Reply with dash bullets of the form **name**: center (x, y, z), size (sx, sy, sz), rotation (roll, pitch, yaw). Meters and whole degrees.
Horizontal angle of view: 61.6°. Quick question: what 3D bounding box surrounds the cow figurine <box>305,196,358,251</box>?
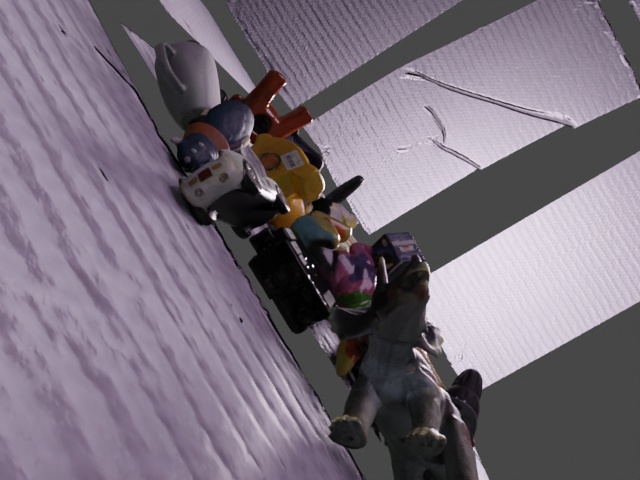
- **cow figurine**: center (-0.001, -0.003, 0.949), size (0.098, 0.068, 0.167), rotation (42, 45, -20)

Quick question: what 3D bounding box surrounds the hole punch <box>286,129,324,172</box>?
- **hole punch**: center (-0.075, -0.146, 1.038), size (0.116, 0.142, 0.092), rotation (45, 27, 25)

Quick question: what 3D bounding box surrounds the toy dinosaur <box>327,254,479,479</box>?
- **toy dinosaur**: center (0.112, 0.201, 0.621), size (0.192, 0.131, 0.404), rotation (-73, 145, -53)

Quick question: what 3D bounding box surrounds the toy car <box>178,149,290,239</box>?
- **toy car**: center (-0.091, -0.048, 0.611), size (0.056, 0.073, 0.201), rotation (59, 6, 11)

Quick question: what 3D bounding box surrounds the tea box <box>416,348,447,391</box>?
- **tea box**: center (0.121, 0.210, 0.858), size (0.098, 0.068, 0.170), rotation (-15, 66, -38)

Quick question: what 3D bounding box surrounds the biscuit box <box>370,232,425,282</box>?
- **biscuit box**: center (0.085, 0.067, 0.914), size (0.063, 0.202, 0.059), rotation (-5, 58, -41)

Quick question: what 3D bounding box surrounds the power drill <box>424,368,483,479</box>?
- **power drill**: center (0.214, 0.328, 0.776), size (0.232, 0.086, 0.207), rotation (-33, 110, -48)

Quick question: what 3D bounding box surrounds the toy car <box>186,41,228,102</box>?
- **toy car**: center (-0.195, -0.253, 0.916), size (0.089, 0.053, 0.202), rotation (88, -22, -58)

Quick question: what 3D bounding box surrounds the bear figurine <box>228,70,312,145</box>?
- **bear figurine**: center (-0.117, -0.238, 0.999), size (0.120, 0.132, 0.196), rotation (50, -1, -26)

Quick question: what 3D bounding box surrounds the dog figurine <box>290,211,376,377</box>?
- **dog figurine**: center (0.028, 0.082, 0.776), size (0.191, 0.108, 0.219), rotation (37, 26, -32)

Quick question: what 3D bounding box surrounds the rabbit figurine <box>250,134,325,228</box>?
- **rabbit figurine**: center (-0.073, -0.078, 0.884), size (0.162, 0.122, 0.173), rotation (51, -13, 36)

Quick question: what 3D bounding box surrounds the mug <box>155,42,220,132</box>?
- **mug**: center (-0.173, -0.200, 0.703), size (0.109, 0.081, 0.107), rotation (57, 13, -65)

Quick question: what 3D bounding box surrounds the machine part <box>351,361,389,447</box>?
- **machine part**: center (0.081, 0.232, 0.774), size (0.084, 0.039, 0.139), rotation (31, 27, -59)

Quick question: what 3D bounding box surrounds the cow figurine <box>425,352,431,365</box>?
- **cow figurine**: center (0.185, 0.261, 1.195), size (0.085, 0.127, 0.195), rotation (44, 29, -64)

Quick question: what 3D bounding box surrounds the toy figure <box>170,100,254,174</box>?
- **toy figure**: center (-0.126, -0.118, 0.641), size (0.154, 0.064, 0.057), rotation (-62, 160, -50)

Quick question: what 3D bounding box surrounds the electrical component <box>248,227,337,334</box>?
- **electrical component**: center (-0.036, 0.045, 0.677), size (0.134, 0.058, 0.115), rotation (58, 4, 5)

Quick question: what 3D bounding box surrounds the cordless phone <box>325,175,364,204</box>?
- **cordless phone**: center (0.016, -0.098, 1.230), size (0.088, 0.184, 0.147), rotation (52, 7, -13)
